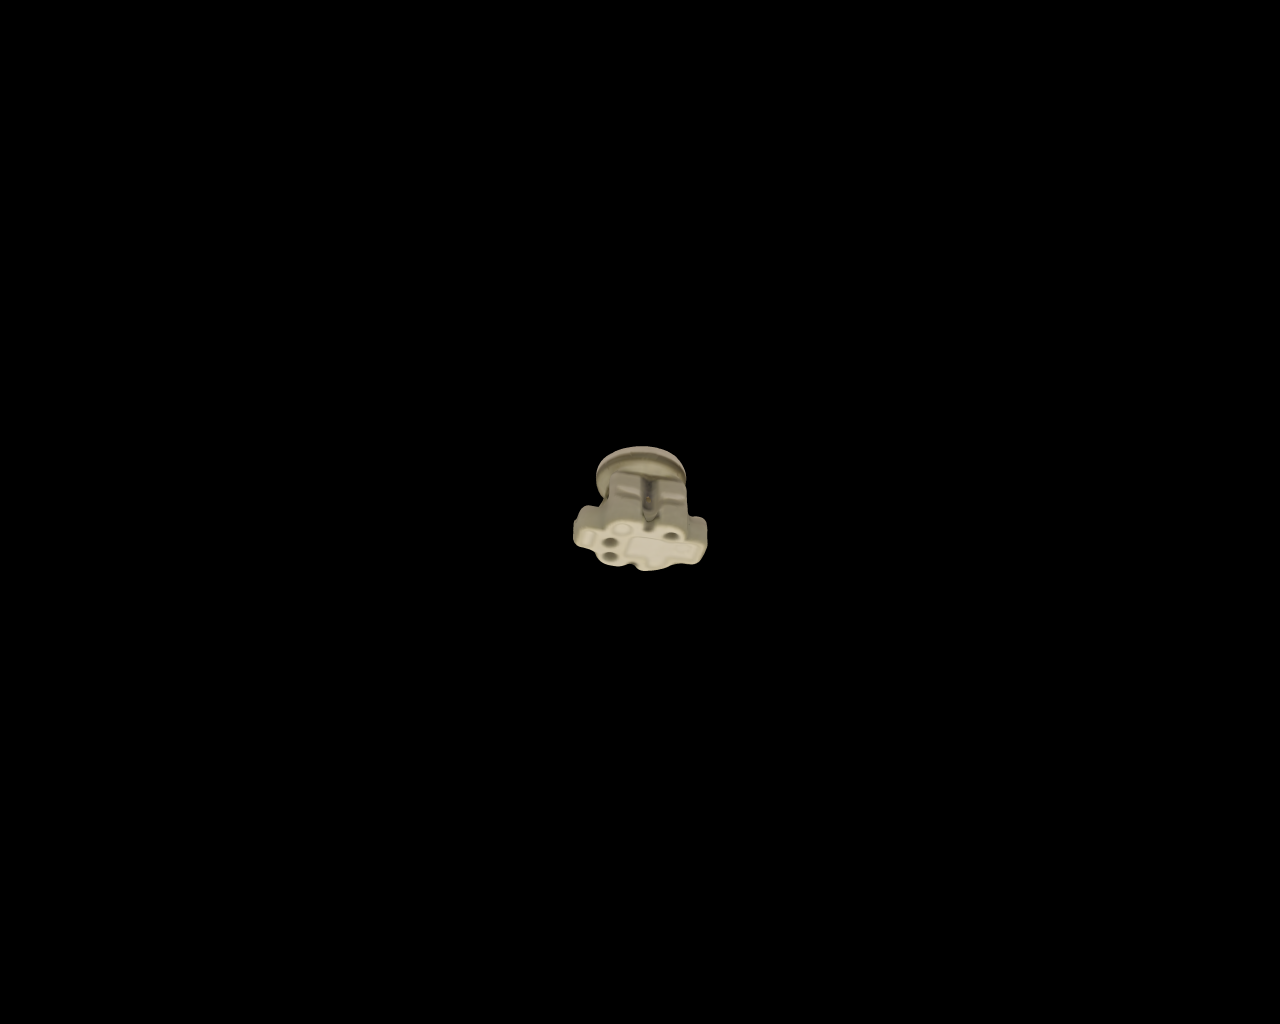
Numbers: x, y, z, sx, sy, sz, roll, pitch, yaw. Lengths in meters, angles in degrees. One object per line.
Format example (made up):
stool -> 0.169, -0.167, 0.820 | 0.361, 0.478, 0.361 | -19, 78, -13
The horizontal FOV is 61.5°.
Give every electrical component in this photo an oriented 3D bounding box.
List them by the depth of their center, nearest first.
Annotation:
electrical component -> 0.001, -0.003, 0.650 | 0.078, 0.057, 0.058 | 8, -35, -11
